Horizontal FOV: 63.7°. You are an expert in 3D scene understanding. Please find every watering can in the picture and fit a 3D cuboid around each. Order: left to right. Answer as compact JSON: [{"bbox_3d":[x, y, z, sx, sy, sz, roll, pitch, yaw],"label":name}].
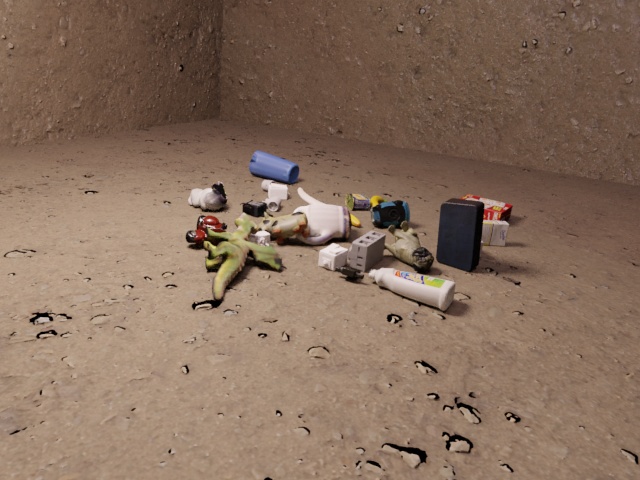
[{"bbox_3d":[0.006,-0.098,1.945,0.224,0.101,0.356,2,38,-3],"label":"watering can"}]

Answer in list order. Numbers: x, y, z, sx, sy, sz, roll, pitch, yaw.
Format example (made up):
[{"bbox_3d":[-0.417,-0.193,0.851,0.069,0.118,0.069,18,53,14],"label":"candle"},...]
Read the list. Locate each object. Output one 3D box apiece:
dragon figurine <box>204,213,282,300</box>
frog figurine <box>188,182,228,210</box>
[{"bbox_3d":[-0.229,0.047,1.563,0.243,0.119,0.419,3,36,-21],"label":"dragon figurine"},{"bbox_3d":[-0.463,-0.164,2.099,0.158,0.121,0.140,-28,23,15],"label":"frog figurine"}]
